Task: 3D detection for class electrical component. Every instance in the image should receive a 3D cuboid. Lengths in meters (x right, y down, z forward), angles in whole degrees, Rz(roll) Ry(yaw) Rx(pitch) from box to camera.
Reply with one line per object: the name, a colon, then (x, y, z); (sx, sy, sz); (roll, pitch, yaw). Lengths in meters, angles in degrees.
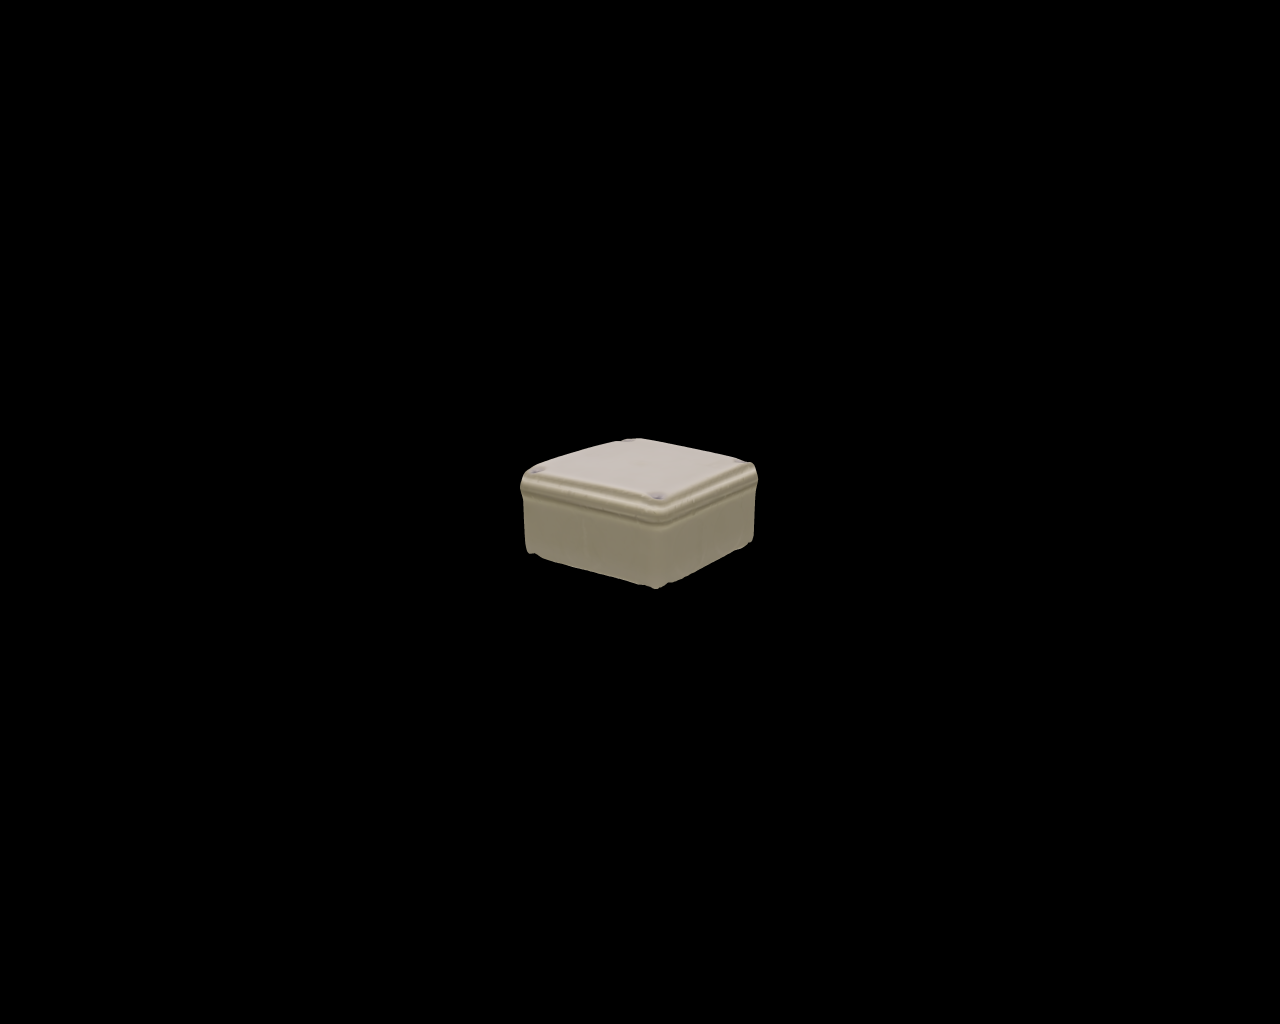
electrical component: (0.001, -0.003, 0.650); (0.109, 0.056, 0.109); (14, 22, 36)
